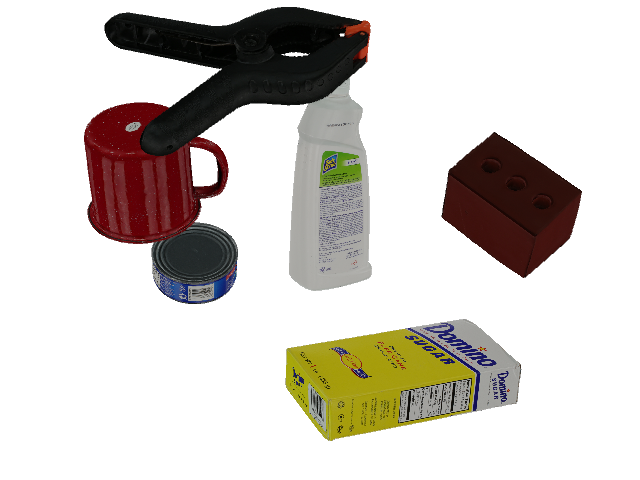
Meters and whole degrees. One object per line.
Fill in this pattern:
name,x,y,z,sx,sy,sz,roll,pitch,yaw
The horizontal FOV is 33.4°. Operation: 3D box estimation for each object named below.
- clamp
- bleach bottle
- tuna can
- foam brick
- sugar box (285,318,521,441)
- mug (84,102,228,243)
clamp,-0.048,-0.105,0.676,0.171,0.120,0.039,-7,-32,-6
bleach bottle,0.017,-0.069,1.242,0.102,0.251,0.068,-13,30,-32
tuna can,-0.126,0.023,1.067,0.086,0.034,0.086,3,44,-3
foam brick,0.130,-0.024,0.730,0.078,0.051,0.053,38,61,24
sugar box,0.069,0.113,0.894,0.176,0.048,0.093,-10,26,-21
mug,-0.132,-0.057,0.856,0.117,0.081,0.093,0,38,-1
